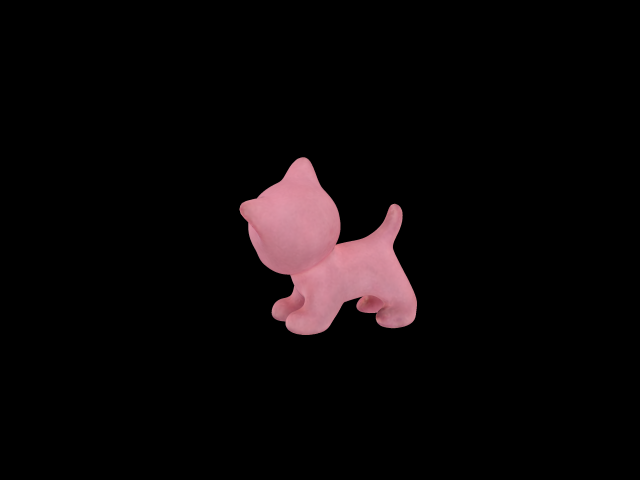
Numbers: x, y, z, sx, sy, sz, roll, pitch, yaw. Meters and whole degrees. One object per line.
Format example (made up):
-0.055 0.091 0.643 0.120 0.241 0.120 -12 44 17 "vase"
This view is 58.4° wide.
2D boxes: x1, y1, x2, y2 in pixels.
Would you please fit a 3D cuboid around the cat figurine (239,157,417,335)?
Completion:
0.004 0.001 0.400 0.128 0.118 0.067 -2 7 -19 "cat figurine"
